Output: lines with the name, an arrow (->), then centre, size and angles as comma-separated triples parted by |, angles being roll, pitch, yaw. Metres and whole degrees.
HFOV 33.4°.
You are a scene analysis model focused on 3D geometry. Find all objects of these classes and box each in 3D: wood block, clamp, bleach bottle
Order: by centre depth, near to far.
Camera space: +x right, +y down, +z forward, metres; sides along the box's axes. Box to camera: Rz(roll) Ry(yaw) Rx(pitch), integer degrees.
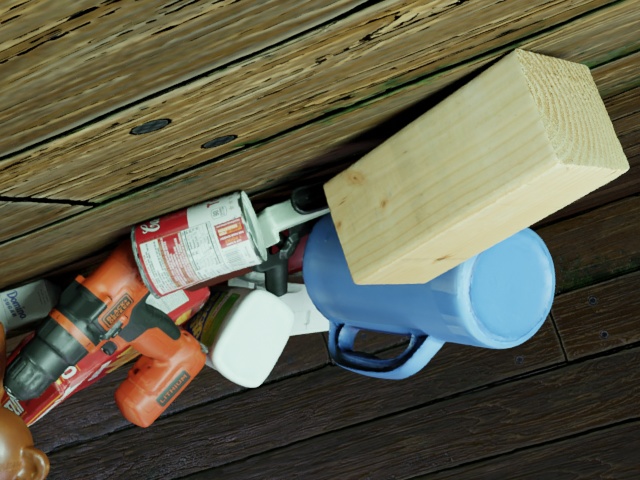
wood block -> 0.110, -0.046, 0.800 | 0.090, 0.090, 0.207 | 1, 155, -44
clamp -> 0.072, -0.063, 0.967 | 0.165, 0.036, 0.209 | -23, 174, 18
clamp -> -0.043, 0.008, 1.084 | 0.120, 0.039, 0.171 | -65, 158, 9
bleach bottle -> -0.118, 0.101, 1.206 | 0.102, 0.068, 0.251 | -60, -158, -14

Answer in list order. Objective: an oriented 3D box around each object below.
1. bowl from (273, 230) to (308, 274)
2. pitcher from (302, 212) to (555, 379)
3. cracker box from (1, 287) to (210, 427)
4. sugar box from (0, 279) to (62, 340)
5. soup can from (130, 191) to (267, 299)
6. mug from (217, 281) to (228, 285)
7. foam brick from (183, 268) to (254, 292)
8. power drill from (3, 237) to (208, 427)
bowl -> -0.008, 0.002, 1.266 | 0.162, 0.055, 0.162 | -17, 175, -2
pitcher -> 0.094, 0.042, 0.985 | 0.144, 0.149, 0.243 | -26, -164, -26
cracker box -> -0.239, 0.110, 1.153 | 0.213, 0.072, 0.164 | -33, 176, -39
sugar box -> -0.354, 0.089, 1.099 | 0.176, 0.048, 0.093 | -16, 174, -5
soup can -> -0.104, 0.004, 0.927 | 0.102, 0.068, 0.068 | -18, 174, 5
mug -> -0.117, 0.067, 1.384 | 0.082, 0.093, 0.117 | -11, -140, 33
foam brick -> -0.112, 0.017, 1.116 | 0.078, 0.051, 0.053 | -18, 172, 3
power drill -> -0.196, 0.108, 1.020 | 0.184, 0.057, 0.187 | -47, 147, -14
